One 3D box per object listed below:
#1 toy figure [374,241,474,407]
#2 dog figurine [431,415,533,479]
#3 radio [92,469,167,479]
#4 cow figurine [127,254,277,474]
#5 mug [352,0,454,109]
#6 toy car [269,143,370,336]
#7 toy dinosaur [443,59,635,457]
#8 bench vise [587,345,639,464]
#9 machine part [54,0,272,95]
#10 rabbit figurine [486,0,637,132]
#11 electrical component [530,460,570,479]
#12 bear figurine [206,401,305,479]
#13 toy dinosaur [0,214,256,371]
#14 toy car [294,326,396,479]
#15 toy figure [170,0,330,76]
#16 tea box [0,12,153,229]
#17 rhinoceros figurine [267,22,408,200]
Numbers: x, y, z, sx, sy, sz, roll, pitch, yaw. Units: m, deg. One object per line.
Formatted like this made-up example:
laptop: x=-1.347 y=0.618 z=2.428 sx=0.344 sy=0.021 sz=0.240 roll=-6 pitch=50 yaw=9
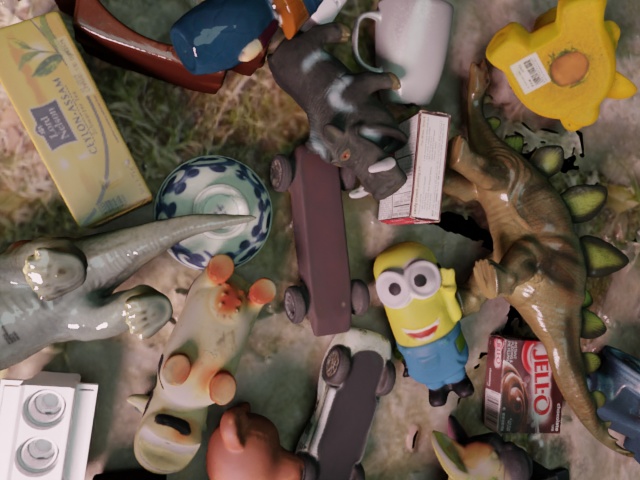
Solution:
toy figure: x=0.111 y=0.089 z=0.589 sx=0.082 sy=0.089 sz=0.180 roll=-27 pitch=106 yaw=-11
dog figurine: x=0.159 y=0.314 z=0.591 sx=0.191 sy=0.108 sz=0.219 roll=-28 pitch=73 yaw=26
radio: x=-0.176 y=0.333 z=0.478 sx=0.073 sy=0.131 sz=0.229 roll=3 pitch=90 yaw=-16
cow figurine: x=-0.120 y=0.119 z=0.510 sx=0.085 sy=0.127 sz=0.195 roll=25 pitch=69 yaw=-15
mug: x=0.088 y=-0.199 z=0.580 sx=0.109 sy=0.081 sz=0.107 roll=-2 pitch=100 yaw=-21
toy car: x=-0.001 y=-0.002 z=0.568 sx=0.089 sy=0.053 sz=0.202 roll=-5 pitch=88 yaw=-27
toy dinosaur: x=0.242 y=0.023 z=0.602 sx=0.199 sy=0.105 sz=0.471 roll=-10 pitch=87 yaw=-18
bench vise: x=0.442 y=0.177 z=0.656 sx=0.224 sy=0.129 sz=0.240 roll=28 pitch=102 yaw=5
machine part: x=-0.135 y=-0.256 z=0.510 sx=0.201 sy=0.087 sz=0.201 roll=15 pitch=87 yaw=-18
rabbit figurine: x=0.284 y=-0.209 z=0.606 sx=0.162 sy=0.122 sz=0.173 roll=43 pitch=36 yaw=-14
electrical component: x=0.265 y=0.314 z=0.654 sx=0.119 sy=0.048 sz=0.074 roll=-3 pitch=92 yaw=-15
bear figurine: x=-0.048 y=0.256 z=0.501 sx=0.132 sy=0.120 sz=0.196 roll=8 pitch=72 yaw=0
toy dinosaur: x=-0.262 y=0.055 z=0.446 sx=0.405 sy=0.192 sz=0.131 roll=-23 pitch=117 yaw=-33
toy car: x=0.024 y=0.193 z=0.577 sx=0.073 sy=0.056 sz=0.201 roll=19 pitch=87 yaw=-22
toy figure: x=-0.053 y=-0.195 z=0.462 sx=0.154 sy=0.058 sz=0.064 roll=-35 pitch=108 yaw=-19
tea box: x=-0.218 y=-0.098 z=0.480 sx=0.068 sy=0.098 sz=0.169 roll=-28 pitch=97 yaw=-15
rhinoceros figurine: x=0.024 y=-0.127 z=0.537 sx=0.112 sy=0.073 sz=0.190 roll=-34 pitch=85 yaw=-32
